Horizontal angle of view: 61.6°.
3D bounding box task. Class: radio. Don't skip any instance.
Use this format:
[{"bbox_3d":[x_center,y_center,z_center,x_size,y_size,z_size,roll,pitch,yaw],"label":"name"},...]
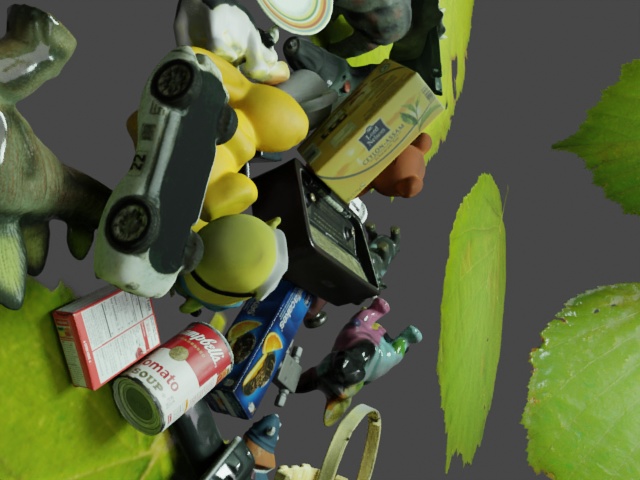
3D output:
[{"bbox_3d":[-0.001,-0.002,0.705,0.229,0.073,0.131,39,35,-58],"label":"radio"}]

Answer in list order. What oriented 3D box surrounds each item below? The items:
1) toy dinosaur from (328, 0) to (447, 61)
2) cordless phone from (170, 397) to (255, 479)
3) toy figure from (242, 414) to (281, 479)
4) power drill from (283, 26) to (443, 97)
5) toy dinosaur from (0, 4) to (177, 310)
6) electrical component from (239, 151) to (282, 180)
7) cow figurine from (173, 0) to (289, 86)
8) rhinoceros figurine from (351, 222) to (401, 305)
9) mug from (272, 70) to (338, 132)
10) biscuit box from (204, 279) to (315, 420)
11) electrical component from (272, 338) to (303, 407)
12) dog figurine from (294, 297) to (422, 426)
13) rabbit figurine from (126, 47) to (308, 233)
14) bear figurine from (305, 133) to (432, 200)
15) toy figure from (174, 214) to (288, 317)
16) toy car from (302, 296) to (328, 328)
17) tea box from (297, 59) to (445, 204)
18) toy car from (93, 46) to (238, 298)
[{"bbox_3d":[0.066,-0.359,0.778,0.404,0.192,0.131,20,72,-62],"label":"toy dinosaur"},{"bbox_3d":[-0.142,0.244,0.571,0.146,0.089,0.184,-42,117,-52],"label":"cordless phone"},{"bbox_3d":[-0.085,0.299,0.685,0.058,0.064,0.154,19,65,-22],"label":"toy figure"},{"bbox_3d":[0.075,-0.246,0.788,0.232,0.207,0.086,31,48,-71],"label":"power drill"},{"bbox_3d":[-0.237,-0.056,0.328,0.471,0.105,0.198,23,77,-58],"label":"toy dinosaur"},{"bbox_3d":[-0.085,-0.109,0.633,0.047,0.075,0.119,-4,92,-62],"label":"electrical component"},{"bbox_3d":[-0.096,-0.229,0.615,0.167,0.068,0.098,-9,91,-64],"label":"cow figurine"},{"bbox_3d":[0.094,0.044,1.002,0.190,0.073,0.111,-52,147,-50],"label":"rhinoceros figurine"},{"bbox_3d":[-0.036,-0.168,0.697,0.107,0.110,0.080,-39,126,-42],"label":"mug"},{"bbox_3d":[-0.076,0.122,0.685,0.203,0.059,0.062,-61,143,-41],"label":"biscuit box"},{"bbox_3d":[-0.052,0.191,0.778,0.063,0.021,0.094,56,45,-48],"label":"electrical component"},{"bbox_3d":[0.049,0.203,0.882,0.219,0.108,0.191,-38,170,-30],"label":"dog figurine"},{"bbox_3d":[-0.096,-0.107,0.551,0.173,0.122,0.162,-32,87,-23],"label":"rabbit figurine"},{"bbox_3d":[0.079,-0.092,0.818,0.131,0.196,0.120,48,48,-55],"label":"bear figurine"},{"bbox_3d":[-0.098,0.029,0.522,0.089,0.180,0.082,-4,81,-35],"label":"toy figure"},{"bbox_3d":[0.014,0.056,0.859,0.202,0.053,0.089,-45,120,-47],"label":"toy car"},{"bbox_3d":[0.060,-0.140,0.684,0.068,0.169,0.098,42,11,-33],"label":"tea box"},{"bbox_3d":[-0.118,-0.055,0.423,0.073,0.056,0.201,42,57,-63],"label":"toy car"}]
